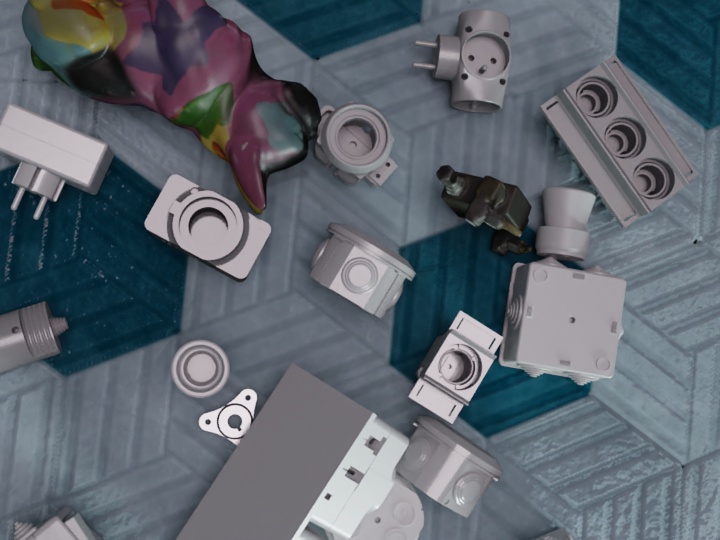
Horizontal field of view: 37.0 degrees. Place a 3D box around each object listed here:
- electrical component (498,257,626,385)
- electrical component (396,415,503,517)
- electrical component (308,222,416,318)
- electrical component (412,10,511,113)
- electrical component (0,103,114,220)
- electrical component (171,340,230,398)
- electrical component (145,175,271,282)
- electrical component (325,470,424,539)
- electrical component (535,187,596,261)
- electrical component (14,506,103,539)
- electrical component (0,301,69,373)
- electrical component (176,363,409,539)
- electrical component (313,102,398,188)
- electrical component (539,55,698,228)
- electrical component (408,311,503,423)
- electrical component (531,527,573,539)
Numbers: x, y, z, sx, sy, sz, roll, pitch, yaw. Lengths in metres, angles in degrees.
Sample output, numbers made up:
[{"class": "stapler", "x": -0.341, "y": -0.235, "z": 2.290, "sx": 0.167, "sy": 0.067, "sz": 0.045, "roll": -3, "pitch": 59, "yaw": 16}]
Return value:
[{"class": "electrical component", "x": 0.169, "y": 0.042, "z": 0.892, "sx": 0.100, "sy": 0.048, "sz": 0.099, "roll": 10, "pitch": 84, "yaw": -6}, {"class": "electrical component", "x": 0.069, "y": 0.155, "z": 0.857, "sx": 0.080, "sy": 0.080, "sz": 0.051, "roll": 34, "pitch": 88, "yaw": -3}, {"class": "electrical component", "x": 0.000, "y": 0.000, "z": 0.860, "sx": 0.080, "sy": 0.080, "sz": 0.051, "roll": 31, "pitch": 89, "yaw": -4}, {"class": "electrical component", "x": 0.083, "y": -0.176, "z": 0.900, "sx": 0.079, "sy": 0.044, "sz": 0.077, "roll": 6, "pitch": 85, "yaw": -6}, {"class": "electrical component", "x": -0.250, "y": -0.078, "z": 0.851, "sx": 0.083, "sy": 0.047, "sz": 0.075, "roll": 23, "pitch": 83, "yaw": -5}, {"class": "electrical component", "x": -0.126, "y": 0.078, "z": 0.851, "sx": 0.045, "sy": 0.055, "sz": 0.045, "roll": 1, "pitch": 86, "yaw": -7}, {"class": "electrical component", "x": -0.121, "y": -0.033, "z": 0.859, "sx": 0.089, "sy": 0.056, "sz": 0.050, "roll": 28, "pitch": 83, "yaw": -4}, {"class": "electrical component", "x": 0.011, "y": 0.196, "z": 0.860, "sx": 0.080, "sy": 0.051, "sz": 0.080, "roll": 1, "pitch": 86, "yaw": -7}, {"class": "electrical component", "x": 0.172, "y": -0.038, "z": 0.901, "sx": 0.045, "sy": 0.045, "sz": 0.055, "roll": 9, "pitch": 85, "yaw": -6}, {"class": "electrical component", "x": -0.225, "y": 0.224, "z": 0.824, "sx": 0.061, "sy": 0.062, "sz": 0.096, "roll": -40, "pitch": 91, "yaw": -8}, {"class": "electrical component", "x": -0.269, "y": 0.054, "z": 0.841, "sx": 0.081, "sy": 0.043, "sz": 0.043, "roll": -18, "pitch": 88, "yaw": -8}, {"class": "electrical component", "x": -0.055, "y": 0.179, "z": 0.819, "sx": 0.060, "sy": 0.105, "sz": 0.186, "roll": 40, "pitch": 80, "yaw": -40}, {"class": "electrical component", "x": -0.004, "y": -0.104, "z": 0.878, "sx": 0.078, "sy": 0.057, "sz": 0.058, "roll": 41, "pitch": 82, "yaw": -2}, {"class": "electrical component", "x": 0.212, "y": -0.105, "z": 0.901, "sx": 0.079, "sy": 0.063, "sz": 0.121, "roll": -35, "pitch": 91, "yaw": -8}, {"class": "electrical component", "x": 0.075, "y": 0.078, "z": 0.871, "sx": 0.042, "sy": 0.064, "sz": 0.081, "roll": 33, "pitch": 83, "yaw": -4}, {"class": "electrical component", "x": 0.162, "y": 0.259, "z": 0.852, "sx": 0.048, "sy": 0.100, "sz": 0.099, "roll": -23, "pitch": 89, "yaw": 5}]
